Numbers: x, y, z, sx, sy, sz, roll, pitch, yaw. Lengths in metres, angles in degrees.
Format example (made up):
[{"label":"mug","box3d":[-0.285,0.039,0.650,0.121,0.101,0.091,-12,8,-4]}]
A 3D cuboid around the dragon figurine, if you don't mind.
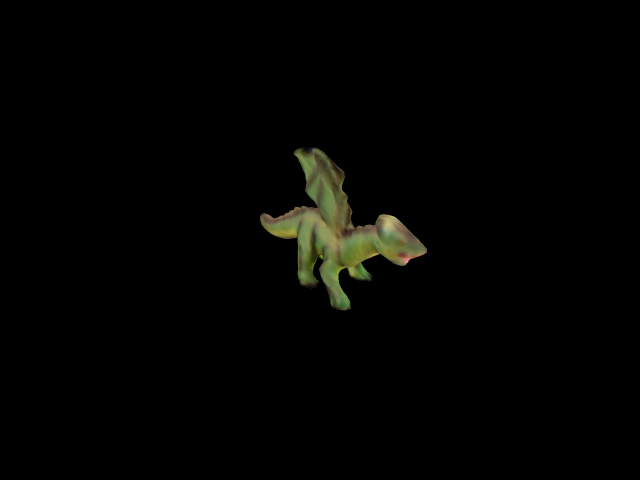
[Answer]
[{"label":"dragon figurine","box3d":[0.003,-0.043,0.850,0.123,0.237,0.415,-24,40,-33]}]
